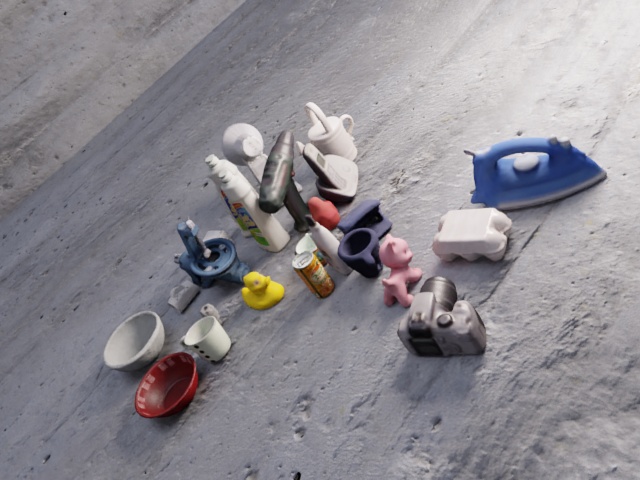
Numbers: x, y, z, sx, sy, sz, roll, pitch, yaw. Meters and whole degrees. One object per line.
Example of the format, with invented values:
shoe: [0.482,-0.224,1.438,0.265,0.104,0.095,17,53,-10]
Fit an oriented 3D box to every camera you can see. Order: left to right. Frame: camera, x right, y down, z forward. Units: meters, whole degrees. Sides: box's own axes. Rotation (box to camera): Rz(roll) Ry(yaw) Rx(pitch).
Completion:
camera: [0.217,0.127,1.023,0.142,0.101,0.137,-8,45,32]

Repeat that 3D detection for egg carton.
egg carton: [0.300,-0.009,1.133,0.149,0.070,0.107,-3,47,36]

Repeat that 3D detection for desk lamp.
desk lamp: [-0.172,-0.221,1.615,0.118,0.214,0.202,-41,37,-7]

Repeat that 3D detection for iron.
iron: [0.418,-0.153,1.140,0.257,0.142,0.118,-11,43,30]

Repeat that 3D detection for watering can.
watering can: [0.012,-0.286,1.558,0.100,0.195,0.173,13,58,45]

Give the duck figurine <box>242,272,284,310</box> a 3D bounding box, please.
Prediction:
duck figurine: [-0.146,0.110,1.337,0.104,0.086,0.077,-11,43,29]

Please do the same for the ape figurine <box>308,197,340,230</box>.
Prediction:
ape figurine: [0.003,-0.071,1.415,0.078,0.092,0.075,-45,38,-12]

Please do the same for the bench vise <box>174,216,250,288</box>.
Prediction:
bench vise: [-0.307,0.040,1.428,0.207,0.220,0.121,-17,41,24]

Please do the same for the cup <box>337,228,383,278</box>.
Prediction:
cup: [0.101,0.042,1.212,0.091,0.095,0.117,-36,37,-1]

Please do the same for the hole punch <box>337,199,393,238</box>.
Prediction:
hole punch: [0.092,-0.047,1.320,0.109,0.091,0.100,-41,37,-8]

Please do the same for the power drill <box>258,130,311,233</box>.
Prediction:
power drill: [-0.073,-0.133,1.444,0.075,0.209,0.230,-9,44,31]

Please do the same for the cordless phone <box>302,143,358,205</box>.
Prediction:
cordless phone: [0.021,-0.192,1.456,0.094,0.186,0.147,-18,40,22]

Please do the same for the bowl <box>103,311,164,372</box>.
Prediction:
bowl: [-0.444,0.262,1.412,0.167,0.075,0.167,-21,39,18]

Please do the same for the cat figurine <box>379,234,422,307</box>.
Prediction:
cat figurine: [0.149,0.052,1.144,0.067,0.118,0.128,-5,46,34]

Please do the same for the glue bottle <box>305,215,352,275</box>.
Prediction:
glue bottle: [0.012,0.004,1.257,0.037,0.174,0.077,-48,38,-16]
